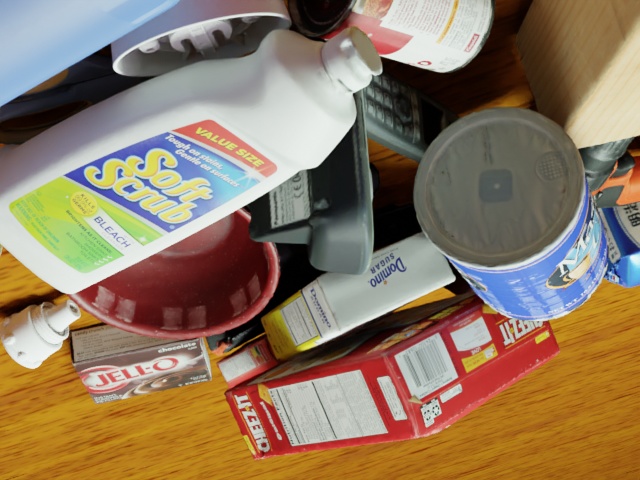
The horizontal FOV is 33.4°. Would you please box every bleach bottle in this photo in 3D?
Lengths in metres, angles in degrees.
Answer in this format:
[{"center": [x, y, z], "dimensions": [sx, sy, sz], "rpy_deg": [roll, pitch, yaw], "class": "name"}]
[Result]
[{"center": [-0.080, -0.056, 0.609], "dimensions": [0.251, 0.068, 0.102], "rpy_deg": [-26, 121, 28], "class": "bleach bottle"}]

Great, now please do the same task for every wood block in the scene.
[{"center": [0.188, -0.135, 0.617], "dimensions": [0.090, 0.091, 0.206], "rpy_deg": [-13, 165, -6], "class": "wood block"}]

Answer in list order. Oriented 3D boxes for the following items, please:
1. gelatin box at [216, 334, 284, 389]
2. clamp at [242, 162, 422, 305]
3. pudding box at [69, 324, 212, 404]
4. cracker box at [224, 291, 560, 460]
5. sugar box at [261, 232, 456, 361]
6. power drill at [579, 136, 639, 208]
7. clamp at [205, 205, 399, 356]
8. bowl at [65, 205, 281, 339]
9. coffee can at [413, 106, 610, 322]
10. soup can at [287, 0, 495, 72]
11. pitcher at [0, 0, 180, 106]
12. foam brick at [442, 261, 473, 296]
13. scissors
[{"center": [-0.039, 0.095, 0.964], "dimensions": [0.073, 0.030, 0.089], "rpy_deg": [-30, 177, 42], "class": "gelatin box"}, {"center": [-0.005, 0.001, 0.798], "dimensions": [0.171, 0.039, 0.120], "rpy_deg": [-30, 148, 6], "class": "clamp"}, {"center": [-0.159, 0.104, 0.954], "dimensions": [0.113, 0.039, 0.090], "rpy_deg": [-13, 150, -5], "class": "pudding box"}, {"center": [0.052, 0.104, 0.834], "dimensions": [0.163, 0.072, 0.214], "rpy_deg": [-23, 180, -38], "class": "cracker box"}, {"center": [0.021, 0.044, 0.779], "dimensions": [0.093, 0.048, 0.176], "rpy_deg": [-23, 172, -20], "class": "sugar box"}, {"center": [0.242, -0.063, 0.819], "dimensions": [0.187, 0.057, 0.185], "rpy_deg": [-12, 158, -21], "class": "power drill"}, {"center": [-0.050, 0.026, 0.877], "dimensions": [0.164, 0.036, 0.210], "rpy_deg": [14, 135, -39], "class": "clamp"}, {"center": [-0.108, 0.000, 0.757], "dimensions": [0.162, 0.055, 0.162], "rpy_deg": [1, 136, 1], "class": "bowl"}, {"center": [0.129, -0.012, 0.694], "dimensions": [0.103, 0.103, 0.140], "rpy_deg": [-24, 156, 13], "class": "coffee can"}, {"center": [0.042, -0.139, 0.611], "dimensions": [0.102, 0.068, 0.069], "rpy_deg": [8, 142, -37], "class": "soup can"}, {"center": [-0.195, -0.117, 0.488], "dimensions": [0.243, 0.145, 0.149], "rpy_deg": [-25, 162, 8], "class": "pitcher"}, {"center": [0.119, 0.001, 0.877], "dimensions": [0.053, 0.078, 0.051], "rpy_deg": [-32, 146, 21], "class": "foam brick"}, {"center": [-0.117, -0.110, 0.634], "dimensions": [0.202, 0.016, 0.096], "rpy_deg": [-22, 150, 9], "class": "scissors"}]
